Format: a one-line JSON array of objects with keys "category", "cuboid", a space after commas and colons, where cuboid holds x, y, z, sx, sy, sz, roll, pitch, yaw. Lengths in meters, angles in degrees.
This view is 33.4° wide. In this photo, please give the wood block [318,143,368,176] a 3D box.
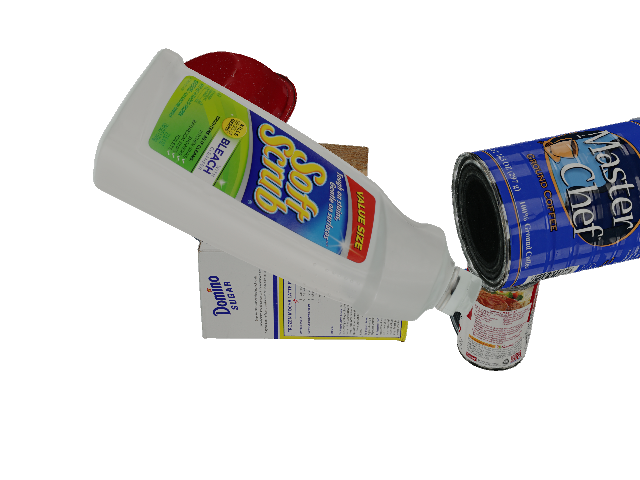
[{"category": "wood block", "cuboid": [0.010, -0.014, 1.388, 0.090, 0.206, 0.091, 4, 25, 1]}]

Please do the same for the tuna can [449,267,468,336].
[{"category": "tuna can", "cuboid": [0.168, 0.074, 1.200, 0.033, 0.086, 0.086, -14, 2, -8]}]

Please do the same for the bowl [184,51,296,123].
[{"category": "bowl", "cuboid": [-0.106, -0.128, 1.001, 0.162, 0.055, 0.162, -18, 37, 14]}]

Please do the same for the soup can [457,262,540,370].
[{"category": "soup can", "cuboid": [0.166, 0.062, 0.994, 0.068, 0.102, 0.068, 1, 37, -1]}]

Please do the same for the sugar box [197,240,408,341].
[{"category": "sugar box", "cuboid": [-0.012, 0.037, 0.898, 0.176, 0.093, 0.048, 3, 32, 2]}]

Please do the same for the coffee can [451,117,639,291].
[{"category": "coffee can", "cuboid": [0.179, -0.027, 0.775, 0.140, 0.103, 0.103, -12, 2, -10]}]

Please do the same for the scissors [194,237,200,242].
[{"category": "scissors", "cuboid": [-0.115, 0.001, 1.244, 0.016, 0.201, 0.096, -28, 15, 41]}]

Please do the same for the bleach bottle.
[{"category": "bleach bottle", "cuboid": [-0.013, -0.024, 0.684, 0.251, 0.102, 0.068, 26, -33, 0]}]
